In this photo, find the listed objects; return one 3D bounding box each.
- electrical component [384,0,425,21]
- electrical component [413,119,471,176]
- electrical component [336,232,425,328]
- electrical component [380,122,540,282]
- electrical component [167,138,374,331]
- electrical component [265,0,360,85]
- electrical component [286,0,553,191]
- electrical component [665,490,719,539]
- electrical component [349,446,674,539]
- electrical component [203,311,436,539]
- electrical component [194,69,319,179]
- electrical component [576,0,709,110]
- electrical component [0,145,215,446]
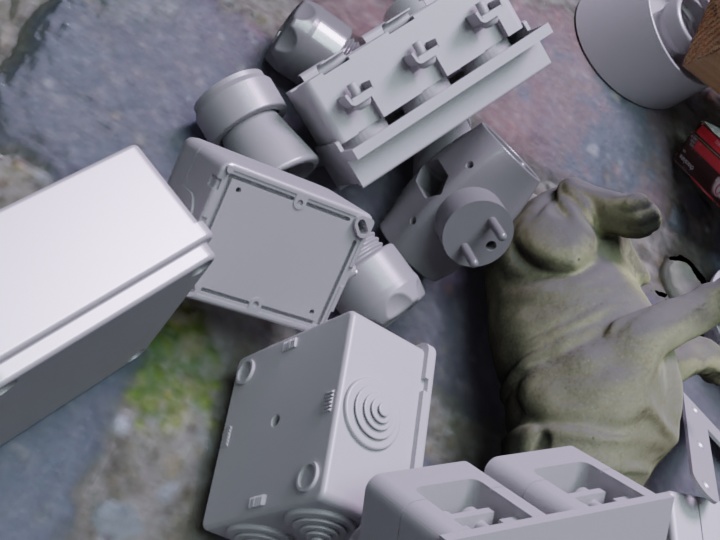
[{"bbox_3d":[0.048,-0.138,0.637,0.055,0.055,0.047,-13,77,-35],"label":"electrical component"},{"bbox_3d":[0.047,-0.077,0.614,0.044,0.044,0.065,8,58,-28],"label":"electrical component"},{"bbox_3d":[0.000,0.000,0.544,0.043,0.043,0.062,-33,84,-38],"label":"electrical component"},{"bbox_3d":[0.055,-0.027,0.551,0.043,0.077,0.079,39,15,-26],"label":"electrical component"},{"bbox_3d":[-0.044,-0.015,0.499,0.096,0.061,0.061,19,100,-34],"label":"electrical component"},{"bbox_3d":[-0.017,-0.116,0.593,0.062,0.043,0.043,33,54,-14],"label":"electrical component"},{"bbox_3d":[0.028,-0.101,0.559,0.121,0.079,0.063,-34,102,-13],"label":"electrical component"},{"bbox_3d":[0.180,0.159,0.569,0.077,0.047,0.065,15,59,-24],"label":"electrical component"},{"bbox_3d":[0.047,0.168,0.419,0.105,0.060,0.186,-2,106,-32],"label":"electrical component"},{"bbox_3d":[-0.019,0.073,0.462,0.048,0.100,0.099,30,53,-30],"label":"electrical component"},{"bbox_3d":[-0.053,-0.067,0.546,0.045,0.045,0.055,-24,80,-37],"label":"electrical component"},{"bbox_3d":[0.207,-0.163,0.755,0.099,0.064,0.099,15,67,-38],"label":"electrical component"},{"bbox_3d":[-0.126,0.017,0.419,0.109,0.109,0.056,-35,84,-38],"label":"electrical component"}]
